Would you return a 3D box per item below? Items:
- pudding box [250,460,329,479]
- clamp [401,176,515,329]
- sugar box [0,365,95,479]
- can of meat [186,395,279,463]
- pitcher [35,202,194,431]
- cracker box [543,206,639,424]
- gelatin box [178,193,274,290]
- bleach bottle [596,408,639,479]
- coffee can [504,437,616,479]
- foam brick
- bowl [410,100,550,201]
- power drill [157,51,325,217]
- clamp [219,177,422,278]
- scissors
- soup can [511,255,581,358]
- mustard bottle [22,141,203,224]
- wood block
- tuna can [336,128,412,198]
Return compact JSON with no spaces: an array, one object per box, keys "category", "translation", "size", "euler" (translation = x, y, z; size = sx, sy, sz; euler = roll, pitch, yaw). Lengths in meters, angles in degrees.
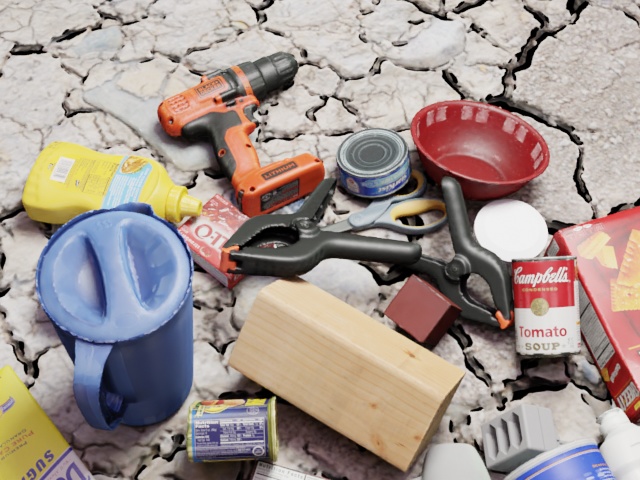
[{"category":"pudding box","translation":[-0.034,0.275,1.015],"size":[0.090,0.039,0.113],"euler":[14,58,7]},{"category":"clamp","translation":[0.153,0.018,1.145],"size":[0.171,0.120,0.039],"euler":[41,28,16]},{"category":"sugar box","translation":[-0.290,0.216,1.034],"size":[0.093,0.048,0.176],"euler":[-36,66,-21]},{"category":"can of meat","translation":[-0.083,0.183,1.031],"size":[0.084,0.102,0.057],"euler":[-3,86,-1]},{"category":"pitcher","translation":[-0.181,0.093,0.997],"size":[0.149,0.243,0.145],"euler":[-32,66,-19]},{"category":"cracker box","translation":[0.360,0.069,1.135],"size":[0.164,0.072,0.214],"euler":[-15,62,-11]},{"category":"gelatin box","translation":[-0.106,0.001,1.179],"size":[0.089,0.030,0.073],"euler":[37,65,18]},{"category":"bleach bottle","translation":[0.349,0.270,1.016],"size":[0.102,0.068,0.251],"euler":[-2,49,-35]},{"category":"coffee can","translation":[0.244,0.270,0.991],"size":[0.102,0.103,0.140],"euler":[-19,62,-14]},{"category":"foam brick","translation":[0.108,0.075,1.108],"size":[0.053,0.078,0.051],"euler":[39,93,19]},{"category":"bowl","translation":[0.176,-0.093,1.217],"size":[0.162,0.055,0.162],"euler":[7,39,-6]},{"category":"power drill","translation":[-0.072,-0.127,1.243],"size":[0.184,0.057,0.188],"euler":[-28,62,-15]},{"category":"clamp","translation":[-0.007,0.001,1.115],"size":[0.209,0.036,0.165],"euler":[-22,43,-39]},{"category":"scissors","translation":[0.047,-0.038,1.217],"size":[0.201,0.016,0.096],"euler":[-3,58,-5]},{"category":"soup can","translation":[0.235,0.068,1.110],"size":[0.068,0.068,0.102],"euler":[-2,89,-4]},{"category":"mustard bottle","translation":[-0.223,-0.052,1.179],"size":[0.192,0.058,0.096],"euler":[10,54,11]},{"category":"wood block","translation":[0.026,0.126,1.057],"size":[0.206,0.090,0.090],"euler":[29,19,15]},{"category":"tuna can","translation":[0.062,-0.090,1.225],"size":[0.086,0.034,0.086],"euler":[-6,47,6]}]
